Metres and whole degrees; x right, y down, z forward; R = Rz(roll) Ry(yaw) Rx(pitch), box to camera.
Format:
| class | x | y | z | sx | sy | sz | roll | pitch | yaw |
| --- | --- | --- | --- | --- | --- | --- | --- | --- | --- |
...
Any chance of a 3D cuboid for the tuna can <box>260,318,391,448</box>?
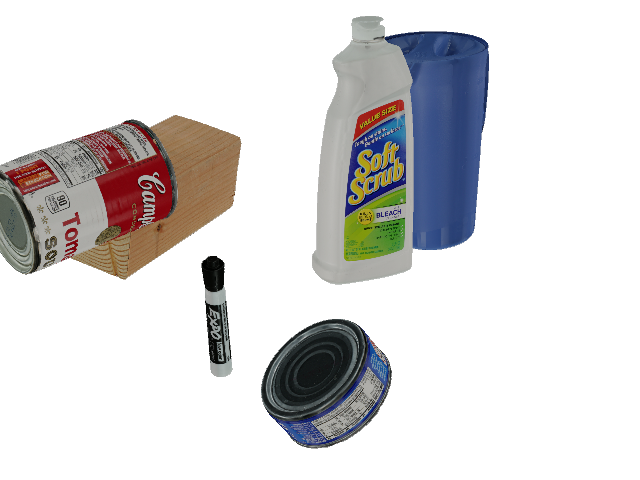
| class | x | y | z | sx | sy | sz | roll | pitch | yaw |
| --- | --- | --- | --- | --- | --- | --- | --- | --- | --- |
| tuna can | 0.003 | 0.095 | 0.718 | 0.086 | 0.086 | 0.033 | 0 | -41 | 45 |

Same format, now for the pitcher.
| class | x | y | z | sx | sy | sz | roll | pitch | yaw |
| --- | --- | --- | --- | --- | --- | --- | --- | --- | --- |
| pitcher | 0.135 | -0.121 | 1.258 | 0.149 | 0.243 | 0.145 | -4 | 25 | -2 |

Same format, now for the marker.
| class | x | y | z | sx | sy | sz | roll | pitch | yaw |
| --- | --- | --- | --- | --- | --- | --- | --- | --- | --- |
| marker | -0.087 | 0.064 | 0.897 | 0.020 | 0.121 | 0.020 | -1 | 35 | 0 |

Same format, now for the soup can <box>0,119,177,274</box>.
| class | x | y | z | sx | sy | sz | roll | pitch | yaw |
| --- | --- | --- | --- | --- | --- | --- | --- | --- | --- |
| soup can | -0.149 | -0.028 | 0.662 | 0.102 | 0.068 | 0.069 | -26 | 15 | -35 |

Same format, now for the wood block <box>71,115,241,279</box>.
| class | x | y | z | sx | sy | sz | roll | pitch | yaw |
| --- | --- | --- | --- | --- | --- | --- | --- | --- | --- |
| wood block | -0.175 | -0.051 | 1.113 | 0.090 | 0.091 | 0.205 | 20 | 29 | 19 |

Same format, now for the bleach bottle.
| class | x | y | z | sx | sy | sz | roll | pitch | yaw |
| --- | --- | --- | --- | --- | --- | --- | --- | --- | --- |
| bleach bottle | 0.040 | -0.088 | 1.030 | 0.102 | 0.251 | 0.068 | -9 | 23 | -18 |
